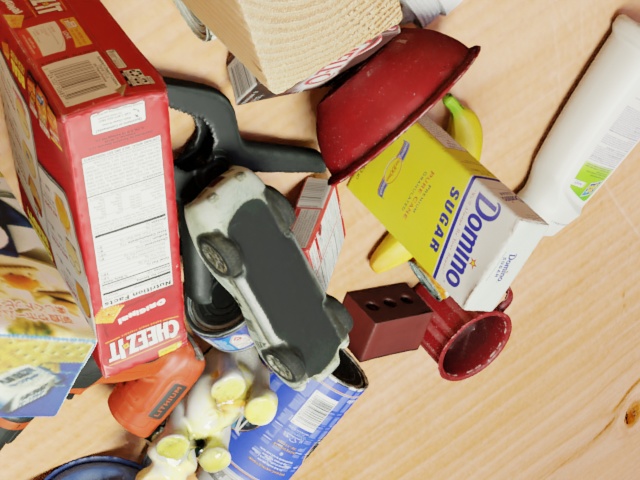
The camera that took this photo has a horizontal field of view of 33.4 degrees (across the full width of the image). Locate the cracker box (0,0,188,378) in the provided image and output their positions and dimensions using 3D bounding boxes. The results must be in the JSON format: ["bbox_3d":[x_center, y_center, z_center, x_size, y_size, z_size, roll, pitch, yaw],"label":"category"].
[{"bbox_3d":[-0.150,-0.044,0.700,0.072,0.164,0.214,-19,135,-22],"label":"cracker box"}]

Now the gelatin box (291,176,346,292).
[{"bbox_3d":[-0.006,0.001,0.925,0.073,0.030,0.089,77,26,-47],"label":"gelatin box"}]

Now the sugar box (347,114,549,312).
[{"bbox_3d":[0.103,-0.029,0.906,0.048,0.176,0.093,7,121,-42],"label":"sugar box"}]

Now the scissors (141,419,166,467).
[{"bbox_3d":[-0.130,0.171,1.029,0.096,0.016,0.202,-11,132,-32],"label":"scissors"}]

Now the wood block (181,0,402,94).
[{"bbox_3d":[-0.051,-0.186,0.616,0.090,0.206,0.091,-32,140,-11],"label":"wood block"}]

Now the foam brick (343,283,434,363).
[{"bbox_3d":[0.063,0.082,1.074,0.078,0.053,0.051,-9,131,-35],"label":"foam brick"}]

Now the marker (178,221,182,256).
[{"bbox_3d":[-0.130,-0.022,0.849,0.020,0.020,0.121,-39,140,-3],"label":"marker"}]

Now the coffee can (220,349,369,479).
[{"bbox_3d":[-0.036,0.160,1.025,0.140,0.103,0.102,-51,139,12],"label":"coffee can"}]

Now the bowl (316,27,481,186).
[{"bbox_3d":[0.049,-0.116,0.840,0.162,0.162,0.055,-43,98,1],"label":"bowl"}]

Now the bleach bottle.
[{"bbox_3d":[0.264,-0.095,1.067,0.102,0.068,0.251,12,119,-44],"label":"bleach bottle"}]

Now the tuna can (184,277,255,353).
[{"bbox_3d":[-0.073,0.051,0.909,0.086,0.086,0.033,-44,139,3],"label":"tuna can"}]

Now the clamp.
[{"bbox_3d":[-0.093,-0.048,0.830,0.164,0.036,0.209,-54,139,-5],"label":"clamp"}]

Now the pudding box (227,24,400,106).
[{"bbox_3d":[-0.008,-0.140,0.779,0.089,0.039,0.114,-15,176,-27],"label":"pudding box"}]

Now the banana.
[{"bbox_3d":[0.107,-0.050,1.006,0.069,0.037,0.198,9,120,-22],"label":"banana"}]

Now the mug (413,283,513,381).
[{"bbox_3d":[0.148,0.079,1.115,0.117,0.082,0.093,-42,141,2],"label":"mug"}]

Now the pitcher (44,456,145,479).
[{"bbox_3d":[-0.201,0.330,1.030,0.144,0.149,0.243,-60,165,-47],"label":"pitcher"}]

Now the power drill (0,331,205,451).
[{"bbox_3d":[-0.194,0.122,0.858,0.185,0.057,0.187,-49,152,16],"label":"power drill"}]

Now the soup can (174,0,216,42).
[{"bbox_3d":[-0.048,-0.186,0.726,0.102,0.069,0.068,-29,139,-13],"label":"soup can"}]
